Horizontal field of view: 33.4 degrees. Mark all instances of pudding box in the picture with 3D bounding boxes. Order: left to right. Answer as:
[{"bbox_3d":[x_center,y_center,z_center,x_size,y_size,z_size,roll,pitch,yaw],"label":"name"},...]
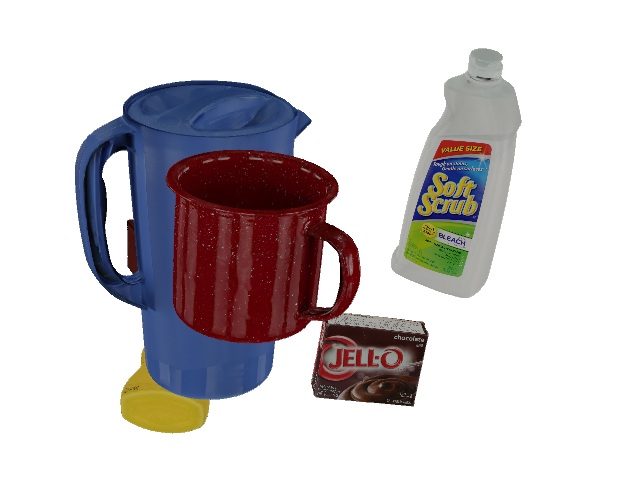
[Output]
[{"bbox_3d":[0.052,0.127,1.147,0.113,0.090,0.039,5,24,-8],"label":"pudding box"}]

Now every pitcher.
[{"bbox_3d":[-0.098,0.003,0.851,0.149,0.243,0.144,9,26,13],"label":"pitcher"}]

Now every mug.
[{"bbox_3d":[-0.029,0.007,0.583,0.117,0.081,0.093,18,27,27],"label":"mug"}]

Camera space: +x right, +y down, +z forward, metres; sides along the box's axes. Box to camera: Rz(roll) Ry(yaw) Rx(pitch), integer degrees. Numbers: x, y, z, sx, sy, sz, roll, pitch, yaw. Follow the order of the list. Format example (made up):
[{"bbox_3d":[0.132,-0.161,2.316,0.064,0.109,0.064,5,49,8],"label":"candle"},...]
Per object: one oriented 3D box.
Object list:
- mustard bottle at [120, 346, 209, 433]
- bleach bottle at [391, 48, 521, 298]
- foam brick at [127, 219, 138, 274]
[{"bbox_3d":[-0.166,0.149,1.254,0.096,0.058,0.191,5,25,4],"label":"mustard bottle"},{"bbox_3d":[0.133,-0.067,1.031,0.103,0.251,0.068,22,39,22],"label":"bleach bottle"},{"bbox_3d":[-0.150,0.006,1.070,0.078,0.051,0.053,-7,21,-24],"label":"foam brick"}]
